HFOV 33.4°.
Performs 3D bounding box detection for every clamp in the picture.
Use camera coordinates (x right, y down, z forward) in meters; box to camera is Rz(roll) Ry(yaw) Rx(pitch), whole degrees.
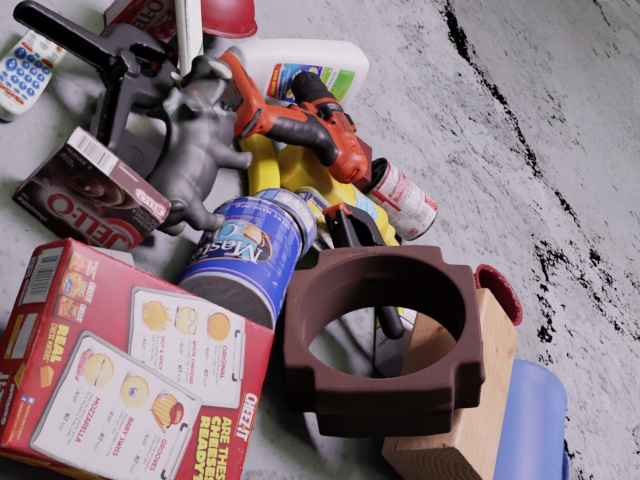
[{"bbox_3d":[-0.198,-0.159,1.058,0.209,0.036,0.164,-19,83,-63],"label":"clamp"},{"bbox_3d":[0.064,0.018,1.232,0.171,0.039,0.120,60,29,-21],"label":"clamp"}]

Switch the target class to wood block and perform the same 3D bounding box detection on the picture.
[{"bbox_3d":[0.145,0.164,1.166,0.090,0.091,0.206,52,41,-35],"label":"wood block"}]

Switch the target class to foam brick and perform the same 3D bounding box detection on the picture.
[{"bbox_3d":[0.033,-0.098,1.394,0.051,0.053,0.078,37,34,-25],"label":"foam brick"}]

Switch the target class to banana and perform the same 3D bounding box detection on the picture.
[{"bbox_3d":[-0.080,-0.098,1.257,0.069,0.037,0.198,10,50,-44],"label":"banana"}]

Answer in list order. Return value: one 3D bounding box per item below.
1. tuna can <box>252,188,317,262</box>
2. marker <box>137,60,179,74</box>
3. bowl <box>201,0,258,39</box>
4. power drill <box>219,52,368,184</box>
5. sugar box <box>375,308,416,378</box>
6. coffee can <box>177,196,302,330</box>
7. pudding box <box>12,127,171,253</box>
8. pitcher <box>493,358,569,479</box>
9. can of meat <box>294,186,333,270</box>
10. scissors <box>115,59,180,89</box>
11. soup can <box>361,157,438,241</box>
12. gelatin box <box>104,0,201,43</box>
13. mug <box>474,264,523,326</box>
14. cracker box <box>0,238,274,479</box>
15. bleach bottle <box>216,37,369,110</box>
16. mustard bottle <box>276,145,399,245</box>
[{"bbox_3d":[-0.049,-0.012,1.162,0.086,0.086,0.033,48,33,-9],"label":"tuna can"},{"bbox_3d":[-0.189,-0.203,1.232,0.121,0.020,0.020,26,40,-38],"label":"marker"},{"bbox_3d":[-0.143,-0.311,1.316,0.162,0.055,0.162,20,28,-12],"label":"bowl"},{"bbox_3d":[-0.041,-0.155,1.245,0.187,0.057,0.184,14,36,-40],"label":"power drill"},{"bbox_3d":[0.113,0.106,1.303,0.093,0.048,0.176,38,37,-24],"label":"sugar box"},{"bbox_3d":[-0.081,0.037,1.052,0.102,0.103,0.140,43,32,-17],"label":"coffee can"},{"bbox_3d":[-0.206,-0.035,0.968,0.113,0.090,0.039,43,31,-16],"label":"pudding box"},{"bbox_3d":[0.218,0.267,1.203,0.149,0.145,0.242,9,40,6],"label":"pitcher"},{"bbox_3d":[-0.008,0.002,1.233,0.102,0.058,0.083,44,33,-15],"label":"can of meat"},{"bbox_3d":[-0.217,-0.195,1.187,0.201,0.016,0.096,45,34,-16],"label":"scissors"},{"bbox_3d":[0.101,-0.053,1.426,0.102,0.069,0.068,39,33,-24],"label":"soup can"},{"bbox_3d":[-0.192,-0.261,1.220,0.073,0.089,0.030,22,45,-41],"label":"gelatin box"},{"bbox_3d":[0.200,0.093,1.397,0.117,0.082,0.093,-15,72,-58],"label":"mug"},{"bbox_3d":[-0.152,0.116,0.854,0.213,0.072,0.164,29,65,-36],"label":"cracker box"},{"bbox_3d":[-0.049,-0.212,1.375,0.250,0.103,0.068,-9,51,-48],"label":"bleach bottle"},{"bbox_3d":[0.027,-0.043,1.322,0.191,0.058,0.096,39,17,-23],"label":"mustard bottle"}]
